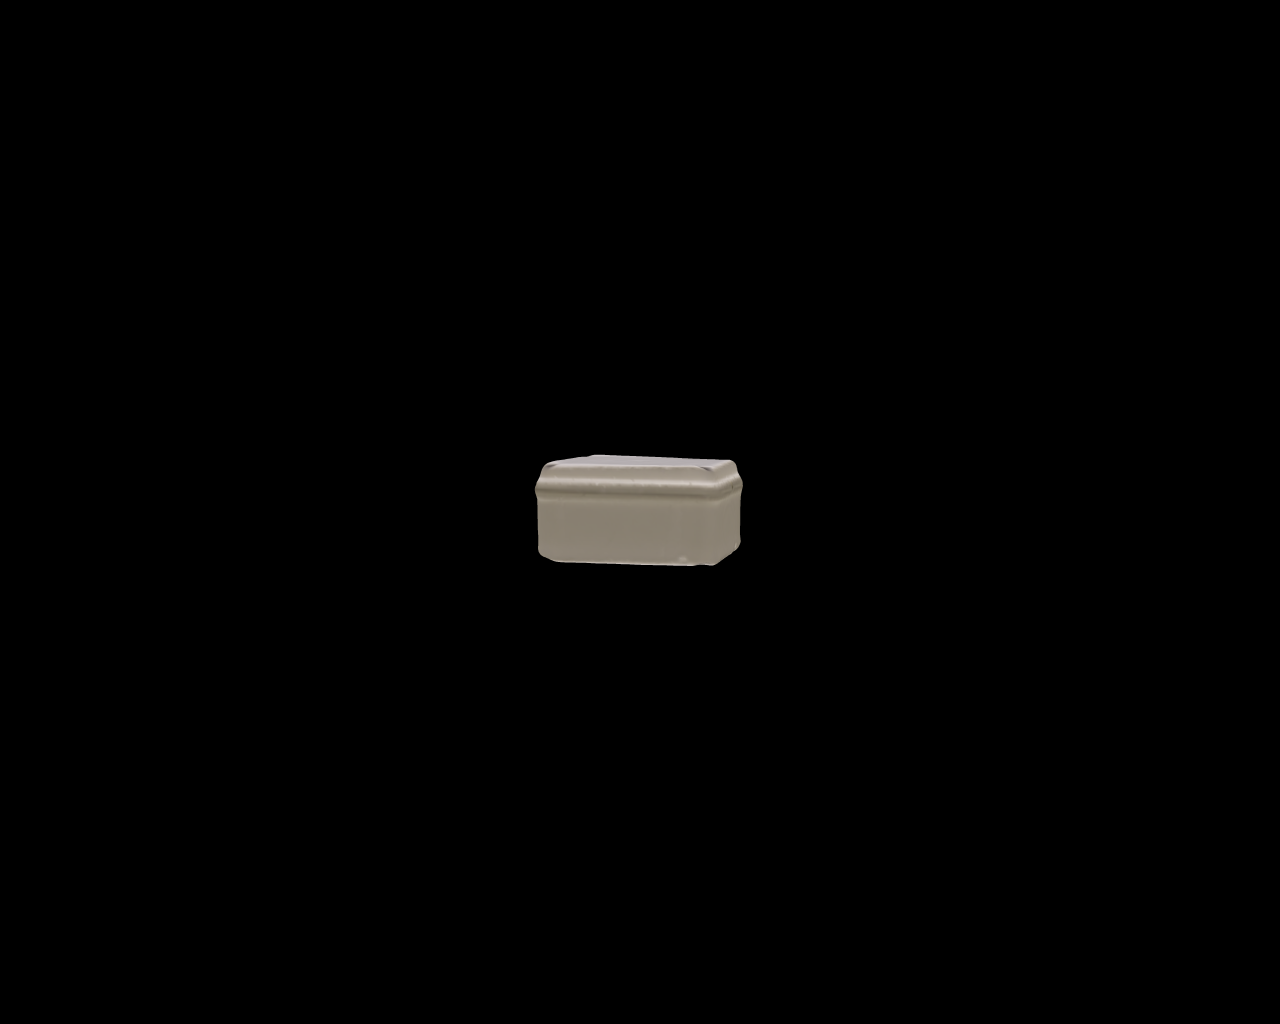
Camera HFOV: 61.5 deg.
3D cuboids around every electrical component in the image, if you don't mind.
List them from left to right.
[{"bbox_3d":[0.001,-0.003,0.650,0.113,0.057,0.078,2,8,18],"label":"electrical component"}]
